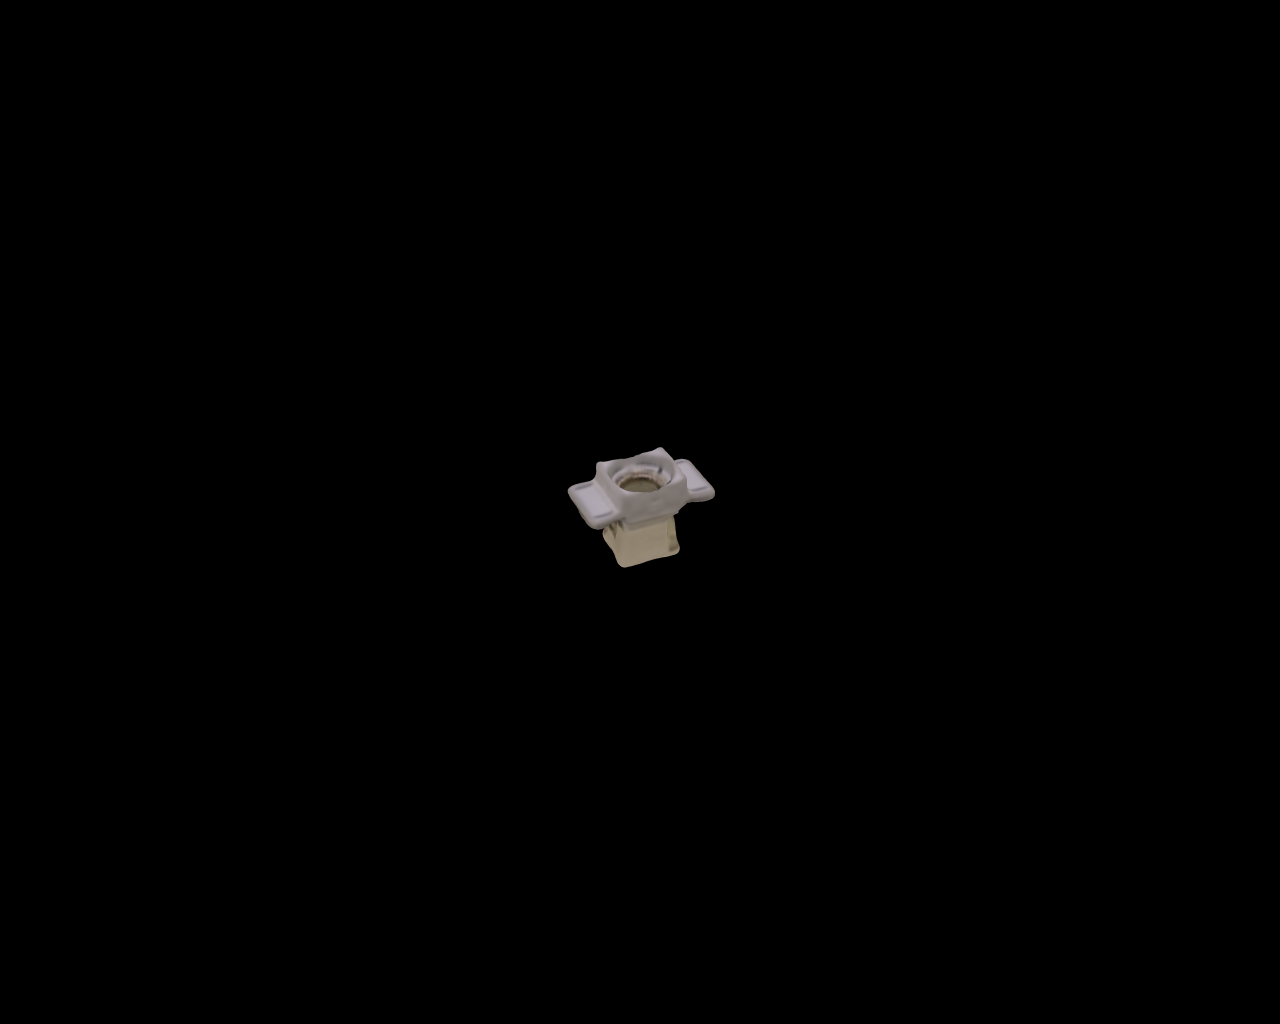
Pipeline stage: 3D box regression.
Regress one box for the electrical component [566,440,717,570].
[{"bbox_3d":[0.001,-0.003,0.650,0.081,0.063,0.042,-14,40,-17],"label":"electrical component"}]
